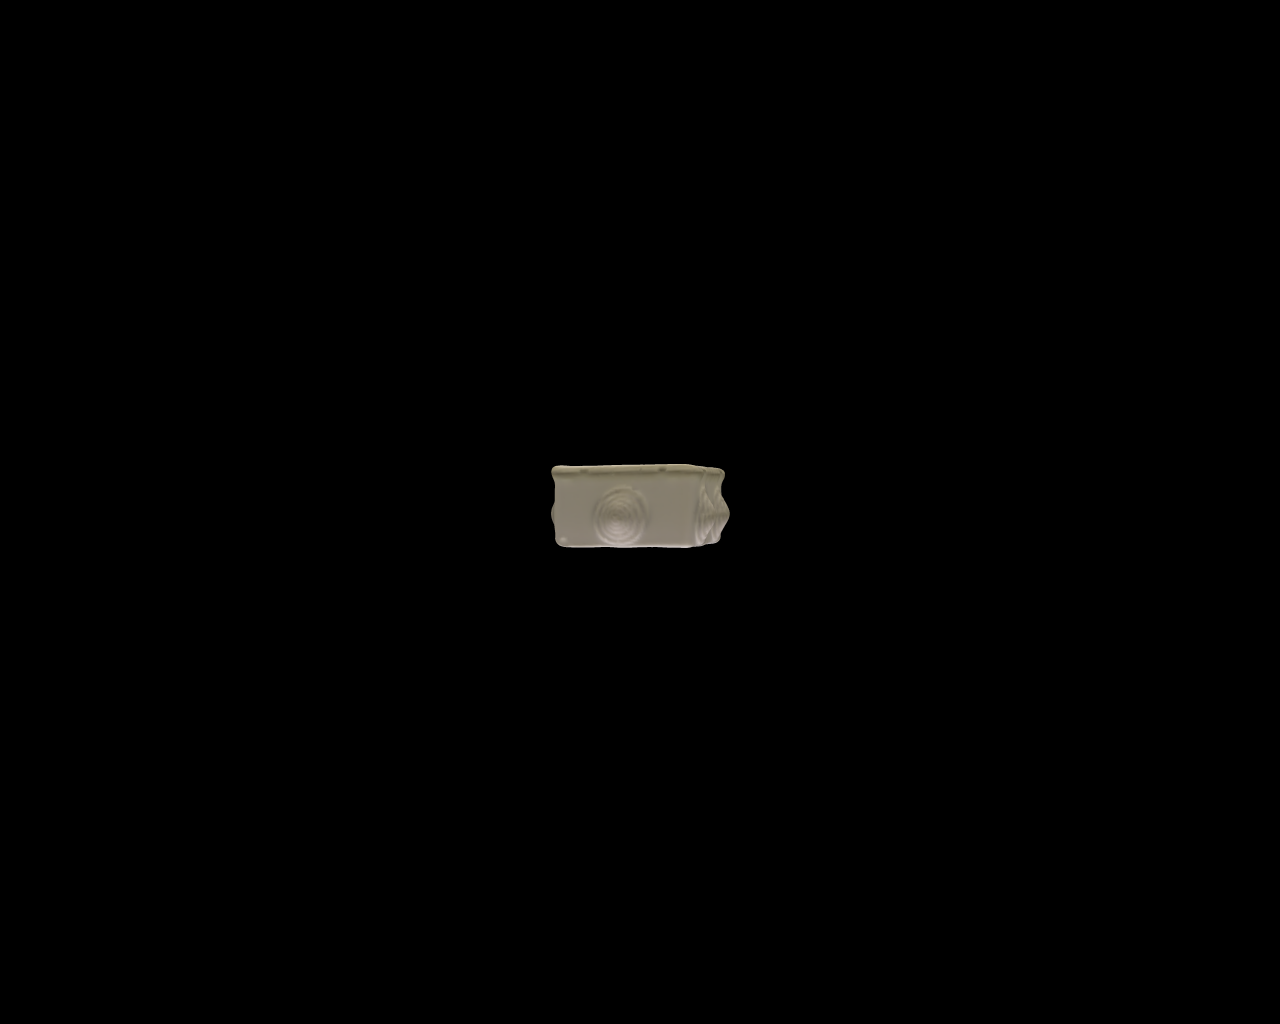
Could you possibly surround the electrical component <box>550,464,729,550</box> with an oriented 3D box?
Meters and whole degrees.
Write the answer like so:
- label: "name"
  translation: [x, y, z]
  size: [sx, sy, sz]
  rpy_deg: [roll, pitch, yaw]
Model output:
- label: "electrical component"
  translation: [0.001, -0.003, 0.650]
  size: [0.100, 0.048, 0.100]
  rpy_deg: [0, 0, 15]
